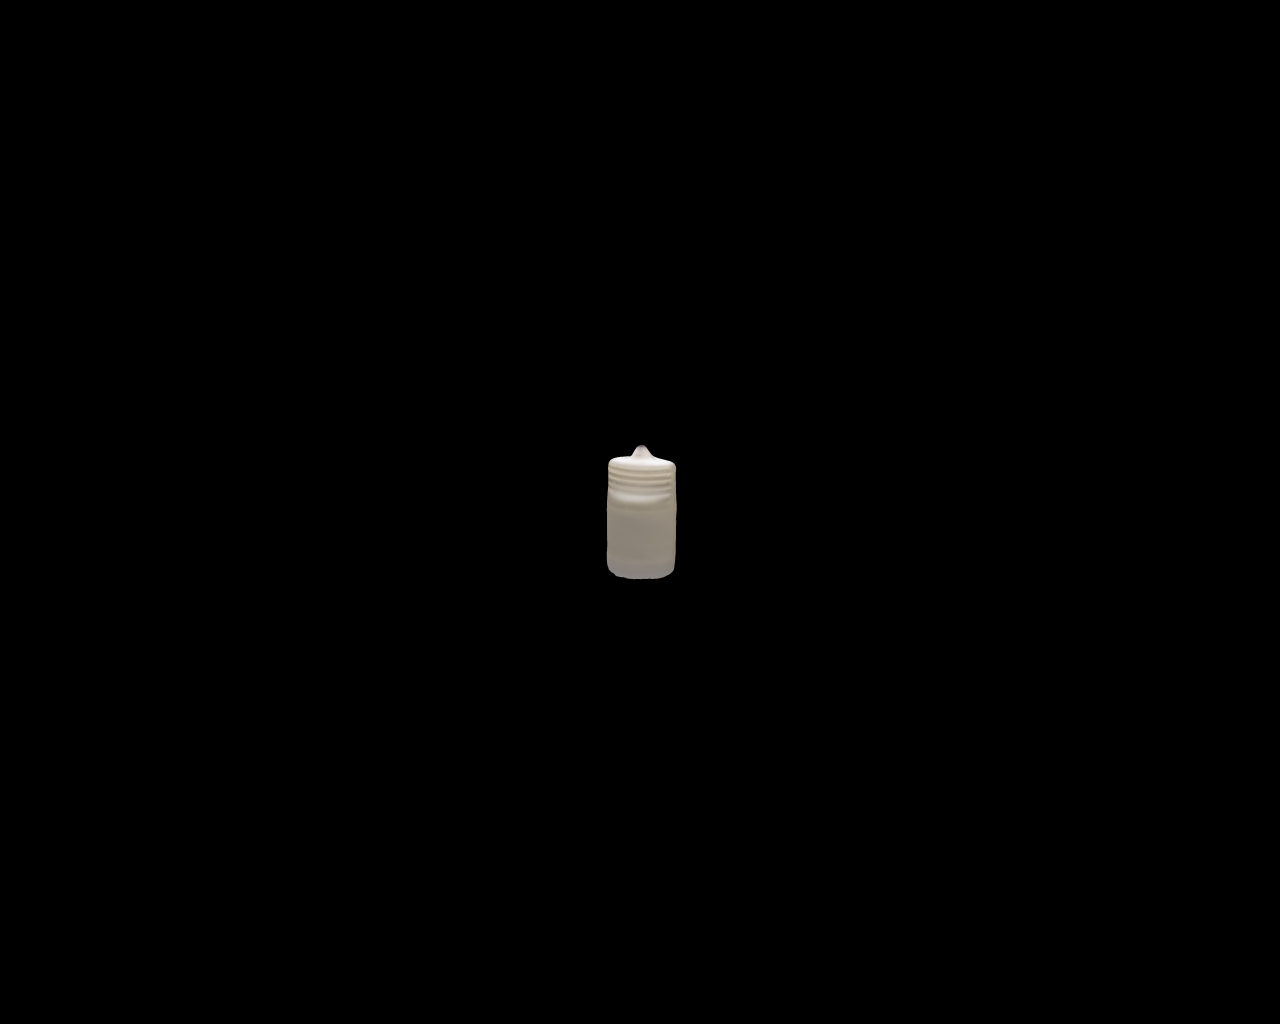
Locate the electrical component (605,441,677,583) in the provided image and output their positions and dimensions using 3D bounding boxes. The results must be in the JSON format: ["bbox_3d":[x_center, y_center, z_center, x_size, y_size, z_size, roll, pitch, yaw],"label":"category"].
[{"bbox_3d":[0.001,-0.003,0.650,0.043,0.080,0.043,0,16,0],"label":"electrical component"}]
